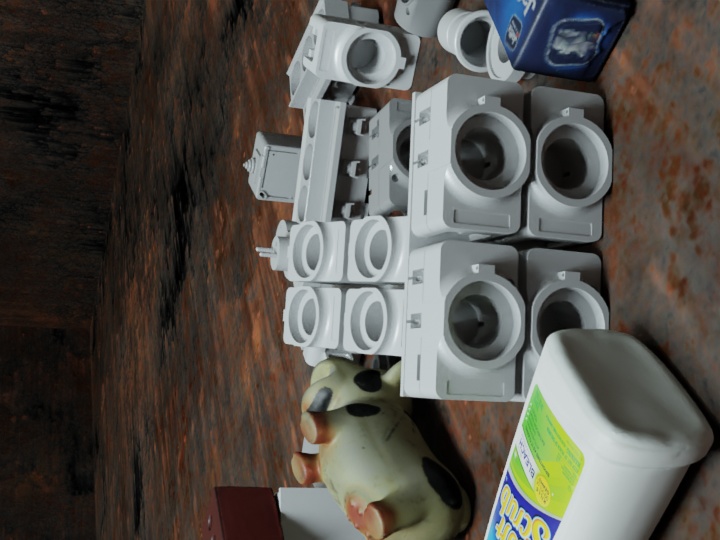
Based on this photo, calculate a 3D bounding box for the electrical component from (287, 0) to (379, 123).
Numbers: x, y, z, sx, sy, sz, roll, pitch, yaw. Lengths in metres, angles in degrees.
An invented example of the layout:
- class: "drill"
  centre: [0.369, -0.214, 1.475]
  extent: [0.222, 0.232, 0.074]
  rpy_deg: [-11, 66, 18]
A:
- class: "electrical component"
  centre: [-0.026, -0.212, 1.078]
  extent: [0.121, 0.063, 0.078]
  rpy_deg: [126, 144, -56]

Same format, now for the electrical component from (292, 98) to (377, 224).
- class: "electrical component"
  centre: [-0.023, -0.102, 1.044]
  extent: [0.079, 0.063, 0.121]
  rpy_deg: [-149, 66, -69]

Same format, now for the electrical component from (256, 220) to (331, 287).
- class: "electrical component"
  centre: [-0.074, -0.016, 1.153]
  extent: [0.138, 0.074, 0.052]
  rpy_deg: [-134, 52, -65]

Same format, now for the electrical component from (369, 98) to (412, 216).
- class: "electrical component"
  centre: [0.040, -0.089, 0.880]
  extent: [0.056, 0.050, 0.089]
  rpy_deg: [149, 124, -67]

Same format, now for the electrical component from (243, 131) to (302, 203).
- class: "electrical component"
  centre: [-0.080, -0.111, 1.158]
  extent: [0.061, 0.096, 0.061]
  rpy_deg: [-123, 41, -60]

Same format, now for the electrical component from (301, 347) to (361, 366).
- class: "electrical component"
  centre: [-0.024, 0.055, 1.021]
  extent: [0.078, 0.058, 0.057]
  rpy_deg: [-115, 32, -55]

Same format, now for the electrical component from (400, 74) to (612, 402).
- class: "electrical component"
  centre: [0.088, -0.015, 0.643]
  extent: [0.060, 0.105, 0.186]
  rpy_deg: [166, 108, -70]

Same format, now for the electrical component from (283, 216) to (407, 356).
- class: "electrical component"
  centre: [0.005, 0.014, 0.874]
  extent: [0.186, 0.060, 0.105]
  rpy_deg: [-1, 85, 56]

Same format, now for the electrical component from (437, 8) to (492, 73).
- class: "electrical component"
  centre: [0.082, -0.173, 0.797]
  extent: [0.065, 0.044, 0.044]
  rpy_deg: [-123, 41, -67]

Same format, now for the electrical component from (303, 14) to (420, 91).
- class: "electrical component"
  centre: [0.002, -0.192, 0.953]
  extent: [0.055, 0.089, 0.050]
  rpy_deg: [-128, 46, -63]

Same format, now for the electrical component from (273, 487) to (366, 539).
- class: "electrical component"
  centre: [-0.022, 0.278, 0.887]
  extent: [0.060, 0.105, 0.186]
  rpy_deg: [137, 134, -62]

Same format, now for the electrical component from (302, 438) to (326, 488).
- class: "electrical component"
  centre: [-0.015, 0.155, 0.981]
  extent: [0.100, 0.048, 0.099]
  rpy_deg: [-141, 57, -67]

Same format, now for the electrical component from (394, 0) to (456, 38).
- class: "electrical component"
  centre: [0.056, -0.244, 0.879]
  extent: [0.077, 0.044, 0.079]
  rpy_deg: [114, 153, -43]
